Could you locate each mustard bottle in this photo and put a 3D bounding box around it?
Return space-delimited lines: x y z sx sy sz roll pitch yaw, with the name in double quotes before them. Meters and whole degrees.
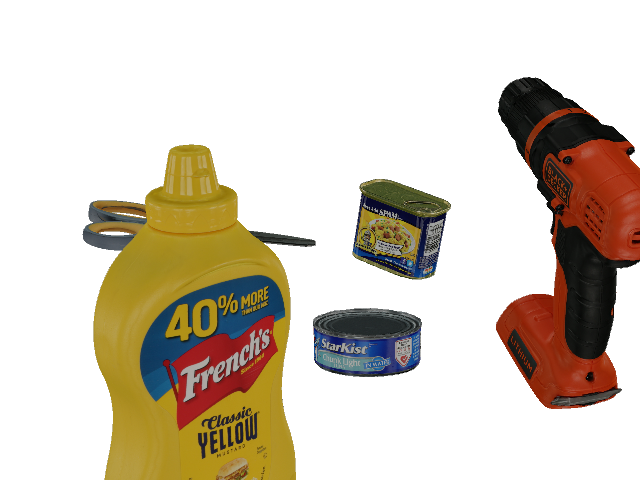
"mustard bottle" -0.057 0.051 0.495 0.096 0.192 0.058 -14 22 -36

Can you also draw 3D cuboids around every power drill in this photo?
"power drill" 0.159 0.003 0.711 0.057 0.188 0.184 -9 35 -10

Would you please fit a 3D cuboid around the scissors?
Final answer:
"scissors" -0.113 -0.003 0.911 0.202 0.016 0.096 12 23 14

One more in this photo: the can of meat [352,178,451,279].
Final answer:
"can of meat" 0.088 -0.012 1.186 0.102 0.084 0.057 23 26 31

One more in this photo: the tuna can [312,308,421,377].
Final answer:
"tuna can" 0.036 0.079 0.838 0.086 0.034 0.086 0 10 0
